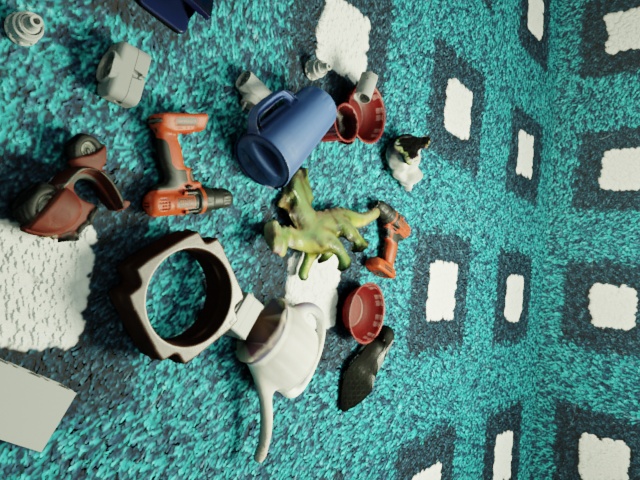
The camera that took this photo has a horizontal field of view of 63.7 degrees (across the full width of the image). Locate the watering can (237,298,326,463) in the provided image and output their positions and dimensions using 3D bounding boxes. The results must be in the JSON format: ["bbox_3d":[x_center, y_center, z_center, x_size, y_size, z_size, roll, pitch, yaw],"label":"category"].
[{"bbox_3d":[-0.095,0.272,1.097,0.220,0.104,0.354,51,55,-36],"label":"watering can"}]

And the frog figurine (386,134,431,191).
[{"bbox_3d":[0.248,-0.226,1.500,0.156,0.123,0.140,95,12,-59],"label":"frog figurine"}]

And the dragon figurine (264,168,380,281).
[{"bbox_3d":[0.004,-0.061,1.215,0.418,0.121,0.240,-47,116,-46],"label":"dragon figurine"}]
